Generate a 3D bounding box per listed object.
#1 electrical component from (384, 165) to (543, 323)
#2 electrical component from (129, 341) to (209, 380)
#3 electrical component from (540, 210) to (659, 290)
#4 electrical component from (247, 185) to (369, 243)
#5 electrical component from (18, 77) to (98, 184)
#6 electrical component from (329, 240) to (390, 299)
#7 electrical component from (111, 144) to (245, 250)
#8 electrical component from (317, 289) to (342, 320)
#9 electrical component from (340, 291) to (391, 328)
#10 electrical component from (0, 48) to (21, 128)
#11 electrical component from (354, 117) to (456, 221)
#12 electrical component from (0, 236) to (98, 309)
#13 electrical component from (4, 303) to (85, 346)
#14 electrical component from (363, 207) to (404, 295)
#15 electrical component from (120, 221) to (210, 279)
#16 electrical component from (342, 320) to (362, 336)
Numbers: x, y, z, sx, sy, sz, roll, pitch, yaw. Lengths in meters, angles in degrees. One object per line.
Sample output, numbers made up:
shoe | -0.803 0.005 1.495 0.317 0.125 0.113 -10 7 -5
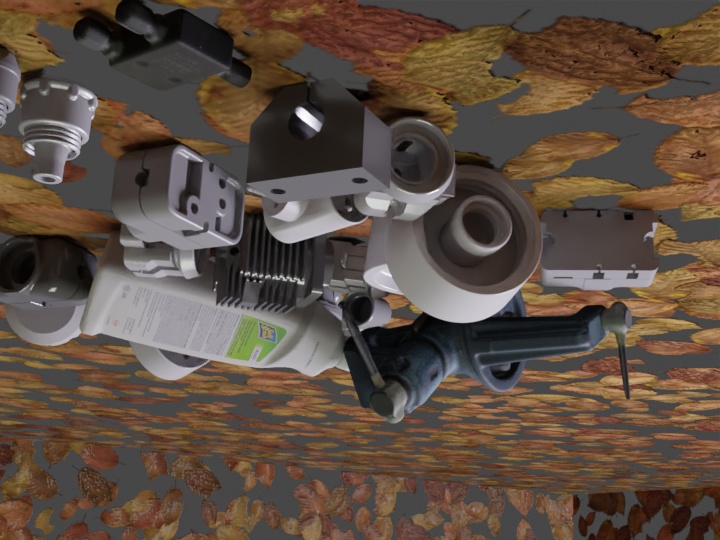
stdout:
electrical component | 0.077 -0.023 0.763 0.108 0.108 0.060 7 158 -15
electrical component | -0.199 0.066 1.139 0.099 0.099 0.064 17 153 -40
electrical component | 0.191 -0.015 0.864 0.089 0.050 0.055 0 163 9
electrical component | -0.045 -0.052 0.788 0.079 0.043 0.077 17 159 -39
electrical component | -0.189 -0.085 0.663 0.048 0.062 0.048 3 164 1
electrical component | 0.000 0.000 0.963 0.055 0.048 0.066 8 165 10
electrical component | -0.135 -0.051 0.788 0.059 0.053 0.095 -5 162 27
electrical component | -0.057 0.025 1.050 0.080 0.051 0.080 3 164 1
electrical component | 0.007 0.042 1.123 0.040 0.040 0.046 -6 168 28
electrical component | -0.218 -0.097 0.624 0.035 0.061 0.035 3 164 1
electrical component | 0.028 -0.066 0.701 0.078 0.058 0.057 7 167 -14
electrical component | -0.304 0.003 1.008 0.095 0.053 0.059 -4 163 24
electrical component | -0.315 0.038 1.090 0.080 0.080 0.051 4 169 -5
electrical component | 0.058 -0.021 0.848 0.108 0.060 0.108 3 164 1
electrical component | -0.158 -0.022 0.889 0.057 0.058 0.078 4 164 7
electrical component | -0.005 0.077 1.213 0.045 0.055 0.045 3 164 1
